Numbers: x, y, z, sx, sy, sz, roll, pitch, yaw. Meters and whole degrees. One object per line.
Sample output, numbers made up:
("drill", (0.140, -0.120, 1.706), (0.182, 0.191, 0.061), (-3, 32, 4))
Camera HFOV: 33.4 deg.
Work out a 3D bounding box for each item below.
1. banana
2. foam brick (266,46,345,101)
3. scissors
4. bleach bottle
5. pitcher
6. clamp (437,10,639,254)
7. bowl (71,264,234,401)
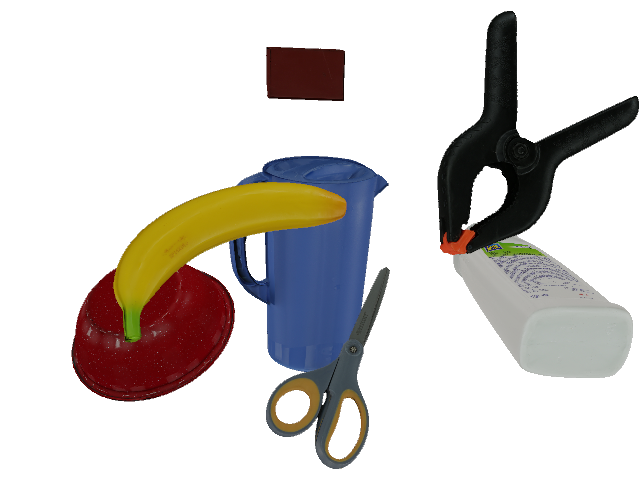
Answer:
("banana", (-0.073, -0.001, 0.758), (0.197, 0.069, 0.037), (-32, -7, -26))
("foam brick", (-0.016, -0.170, 1.086), (0.078, 0.051, 0.053), (1, 12, -5))
("scissors", (0.008, 0.100, 0.926), (0.096, 0.201, 0.016), (10, -34, -5))
("bleach bottle", (0.191, 0.040, 0.994), (0.102, 0.068, 0.251), (3, 21, -11))
("pitcher", (-0.016, 0.027, 1.254), (0.149, 0.243, 0.144), (11, 19, 24))
("clamp", (0.143, -0.060, 0.734), (0.120, 0.171, 0.039), (24, -4, 0))
("bowl", (-0.164, 0.068, 0.988), (0.162, 0.162, 0.055), (0, -43, 19))
